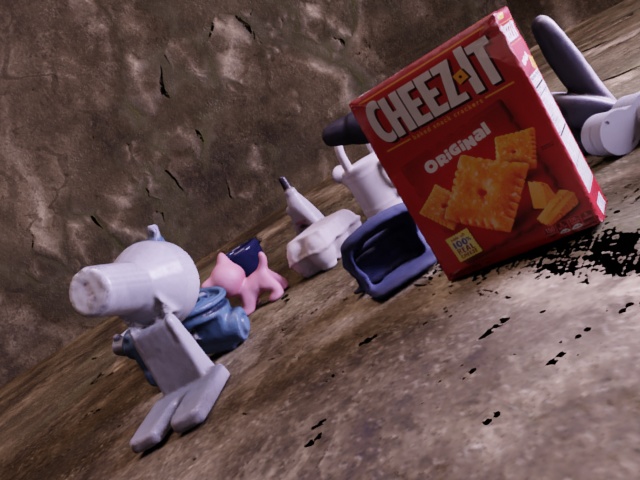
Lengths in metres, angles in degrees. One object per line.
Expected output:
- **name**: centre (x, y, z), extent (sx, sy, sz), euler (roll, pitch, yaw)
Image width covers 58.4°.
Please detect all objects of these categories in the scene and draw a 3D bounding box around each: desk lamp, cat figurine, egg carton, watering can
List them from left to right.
- **desk lamp**: centre (-0.207, 0.110, 0.712), extent (0.118, 0.213, 0.203), euler (-30, 9, 10)
- **cat figurine**: centre (-0.139, 0.070, 1.015), extent (0.127, 0.118, 0.067), euler (-30, 9, 12)
- **egg carton**: centre (0.009, 0.004, 1.032), extent (0.107, 0.069, 0.151), euler (-24, 12, 41)
- **watering can**: centre (0.087, -0.136, 1.127), extent (0.172, 0.194, 0.101), euler (-25, 11, 37)

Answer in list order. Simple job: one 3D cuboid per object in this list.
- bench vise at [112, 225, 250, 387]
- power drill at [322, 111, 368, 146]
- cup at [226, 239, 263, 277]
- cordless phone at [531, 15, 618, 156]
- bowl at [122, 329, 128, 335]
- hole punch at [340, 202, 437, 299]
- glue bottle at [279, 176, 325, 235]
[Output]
- **bench vise**: centre (-0.239, 0.101, 0.848), extent (0.207, 0.220, 0.121), euler (-32, 9, -3)
- **power drill**: centre (0.140, -0.143, 0.943), extent (0.229, 0.208, 0.076), euler (-27, 10, 27)
- **cup**: centre (-0.144, 0.054, 1.193), extent (0.091, 0.095, 0.118), euler (-29, 9, 14)
- **cordless phone**: centre (0.334, -0.217, 0.763), extent (0.094, 0.185, 0.147), euler (-29, 9, 14)
- **bowl**: centre (-0.313, 0.180, 1.145), extent (0.167, 0.075, 0.167), euler (-31, 9, 6)
- **hole punch**: centre (0.075, 0.010, 0.703), extent (0.109, 0.091, 0.101), euler (-33, 9, -7)
- **glue bottle**: centre (-0.033, -0.051, 1.141), extent (0.078, 0.173, 0.037), euler (-22, 13, 46)
